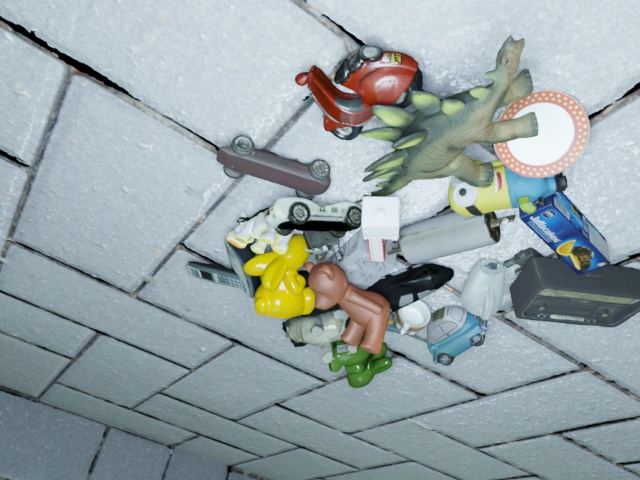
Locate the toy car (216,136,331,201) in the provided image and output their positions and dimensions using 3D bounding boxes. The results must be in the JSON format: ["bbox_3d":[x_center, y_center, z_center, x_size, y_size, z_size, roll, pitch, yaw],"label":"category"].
[{"bbox_3d":[-0.077,-0.127,0.935,0.202,0.053,0.089,16,153,-12],"label":"toy car"}]

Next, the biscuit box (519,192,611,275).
[{"bbox_3d":[0.423,-0.019,0.928,0.202,0.059,0.063,35,137,-27],"label":"biscuit box"}]

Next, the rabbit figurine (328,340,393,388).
[{"bbox_3d":[0.103,0.310,1.405,0.159,0.121,0.170,-16,124,2],"label":"rabbit figurine"}]

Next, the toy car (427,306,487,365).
[{"bbox_3d":[0.298,0.205,1.225,0.103,0.109,0.161,42,127,-9],"label":"toy car"}]

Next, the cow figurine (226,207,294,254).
[{"bbox_3d":[-0.119,-0.027,1.059,0.168,0.098,0.068,1,151,45],"label":"cow figurine"}]

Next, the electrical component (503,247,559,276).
[{"bbox_3d":[0.409,0.040,1.040,0.063,0.021,0.094,33,139,-24],"label":"electrical component"}]

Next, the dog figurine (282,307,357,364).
[{"bbox_3d":[0.011,0.208,1.337,0.172,0.121,0.191,-15,-167,-23],"label":"dog figurine"}]

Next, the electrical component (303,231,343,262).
[{"bbox_3d":[-0.002,-0.004,1.043,0.078,0.102,0.045,-9,151,-10],"label":"electrical component"}]

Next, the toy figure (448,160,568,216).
[{"bbox_3d":[0.297,-0.082,0.865,0.180,0.082,0.089,-8,135,20],"label":"toy figure"}]

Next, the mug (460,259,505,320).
[{"bbox_3d":[0.330,0.097,1.075,0.081,0.109,0.107,9,130,10],"label":"mug"}]

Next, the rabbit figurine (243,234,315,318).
[{"bbox_3d":[-0.080,0.066,1.113,0.162,0.122,0.173,3,114,-48],"label":"rabbit figurine"}]

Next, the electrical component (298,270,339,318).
[{"bbox_3d":[-0.035,0.124,1.247,0.134,0.058,0.114,-15,133,31],"label":"electrical component"}]

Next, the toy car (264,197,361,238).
[{"bbox_3d":[-0.003,-0.042,0.985,0.202,0.056,0.073,2,160,-29],"label":"toy car"}]

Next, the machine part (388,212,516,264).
[{"bbox_3d":[0.234,-0.010,0.980,0.243,0.079,0.079,-18,133,33],"label":"machine part"}]

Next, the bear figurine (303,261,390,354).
[{"bbox_3d":[0.044,0.128,1.067,0.195,0.132,0.120,29,168,-28],"label":"bear figurine"}]

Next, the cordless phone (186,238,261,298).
[{"bbox_3d":[-0.215,0.050,1.184,0.184,0.089,0.146,9,144,11],"label":"cordless phone"}]

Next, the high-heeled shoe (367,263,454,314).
[{"bbox_3d":[0.187,0.110,1.180,0.145,0.086,0.248,-12,165,-16],"label":"high-heeled shoe"}]

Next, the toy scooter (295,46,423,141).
[{"bbox_3d":[0.045,-0.217,0.762,0.135,0.075,0.184,29,144,-29],"label":"toy scooter"}]

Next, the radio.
[{"bbox_3d":[0.494,0.104,1.035,0.230,0.073,0.131,8,144,-6],"label":"radio"}]

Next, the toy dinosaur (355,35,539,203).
[{"bbox_3d":[0.159,-0.135,0.778,0.199,0.105,0.471,0,162,-7],"label":"toy dinosaur"}]
